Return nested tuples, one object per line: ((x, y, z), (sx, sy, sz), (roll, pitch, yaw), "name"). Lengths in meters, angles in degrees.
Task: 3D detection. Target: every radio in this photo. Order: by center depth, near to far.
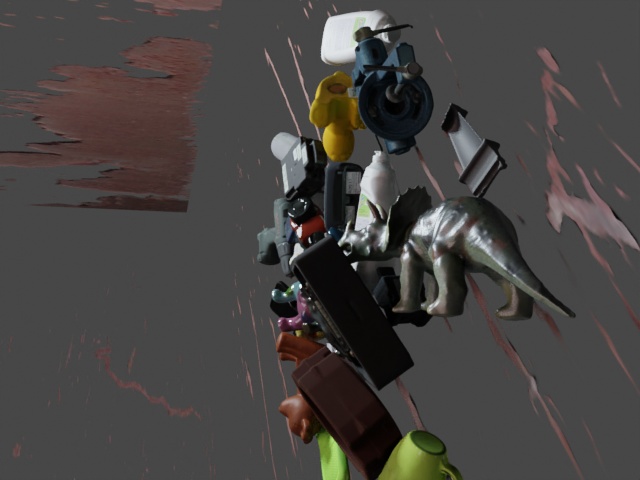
((0.042, 0.109, 0.831), (0.229, 0.073, 0.131), (58, 170, 0), "radio")

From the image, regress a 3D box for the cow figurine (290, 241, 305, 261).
((-0.012, 0.042, 1.254), (0.167, 0.068, 0.098), (-139, 59, -62), "cow figurine")

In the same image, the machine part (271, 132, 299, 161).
((-0.072, -0.233, 1.410), (0.243, 0.079, 0.079), (-133, 49, -63), "machine part")

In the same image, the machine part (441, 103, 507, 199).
((0.206, -0.125, 0.735), (0.084, 0.039, 0.139), (106, 155, -51), "machine part")

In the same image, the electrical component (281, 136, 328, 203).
((-0.032, -0.158, 1.186), (0.134, 0.058, 0.115), (-39, 52, 51), "electrical component")

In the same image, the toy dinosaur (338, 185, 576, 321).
((0.176, 0.006, 0.711), (0.405, 0.131, 0.192), (-10, 79, 62), "toy dinosaur")

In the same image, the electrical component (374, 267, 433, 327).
((0.130, 0.083, 0.870), (0.047, 0.075, 0.119), (114, 152, -47), "electrical component")

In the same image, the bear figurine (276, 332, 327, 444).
((-0.044, 0.306, 1.105), (0.120, 0.132, 0.196), (82, -157, -68), "bear figurine")

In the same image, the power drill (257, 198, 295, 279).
((-0.116, 0.012, 1.502), (0.207, 0.086, 0.232), (136, 133, -66), "power drill")

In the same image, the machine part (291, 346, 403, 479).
((0.049, 0.290, 0.903), (0.202, 0.087, 0.200), (43, 162, 31), "machine part")

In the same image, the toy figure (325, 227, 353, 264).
((0.038, 0.053, 0.937), (0.064, 0.058, 0.154), (110, 158, -79), "toy figure")

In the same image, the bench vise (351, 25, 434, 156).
((0.113, -0.253, 0.846), (0.240, 0.129, 0.223), (167, 97, -86), "bench vise")

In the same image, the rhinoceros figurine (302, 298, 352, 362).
((0.028, 0.140, 0.992), (0.073, 0.112, 0.190), (-19, 104, 42), "rhinoceros figurine")

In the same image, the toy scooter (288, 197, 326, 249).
((-0.002, -0.004, 1.167), (0.135, 0.075, 0.184), (53, -174, -44), "toy scooter")

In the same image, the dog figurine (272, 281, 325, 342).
((0.018, 0.122, 1.130), (0.219, 0.191, 0.108), (-30, 49, 26), "dog figurine")

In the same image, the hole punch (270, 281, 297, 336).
((-0.049, 0.154, 1.334), (0.116, 0.092, 0.142), (43, 133, 22), "hole punch")

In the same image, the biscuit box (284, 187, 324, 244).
((-0.033, -0.071, 1.319), (0.202, 0.059, 0.063), (117, 147, -47), "biscuit box")

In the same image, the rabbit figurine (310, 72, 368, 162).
((0.032, -0.243, 1.101), (0.162, 0.122, 0.173), (-106, 9, -45), "rabbit figurine")

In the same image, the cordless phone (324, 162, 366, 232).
((0.049, -0.080, 1.102), (0.184, 0.089, 0.146), (-172, 83, -88), "cordless phone")
